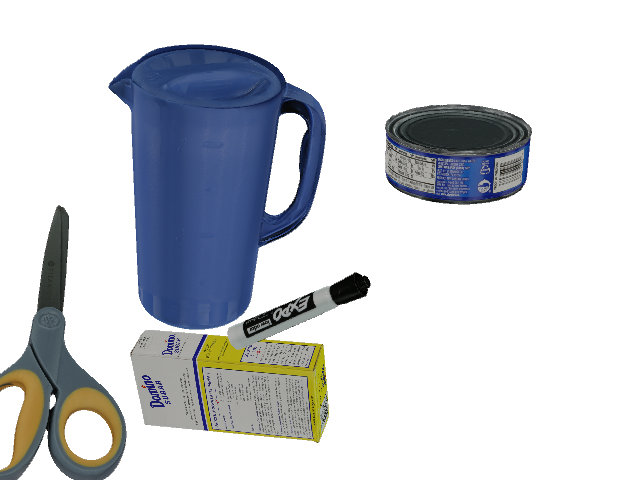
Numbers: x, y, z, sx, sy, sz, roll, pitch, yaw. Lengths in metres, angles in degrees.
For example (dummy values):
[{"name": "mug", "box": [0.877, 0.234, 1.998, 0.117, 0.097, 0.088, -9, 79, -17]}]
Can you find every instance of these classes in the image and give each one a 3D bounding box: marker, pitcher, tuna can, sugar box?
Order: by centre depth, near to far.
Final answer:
[{"name": "tuna can", "box": [0.081, -0.052, 0.634, 0.086, 0.034, 0.086, 0, 25, 0]}, {"name": "marker", "box": [-0.016, 0.052, 0.793, 0.121, 0.020, 0.020, -24, -11, 24]}, {"name": "pitcher", "box": [-0.097, -0.043, 0.961, 0.144, 0.243, 0.149, -24, 43, -39]}, {"name": "sugar box", "box": [-0.083, 0.136, 1.002, 0.176, 0.093, 0.048, 6, 35, 14]}]

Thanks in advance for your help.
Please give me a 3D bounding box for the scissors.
[{"name": "scissors", "box": [-0.144, 0.062, 0.630, 0.096, 0.201, 0.016, 19, -44, -4]}]
